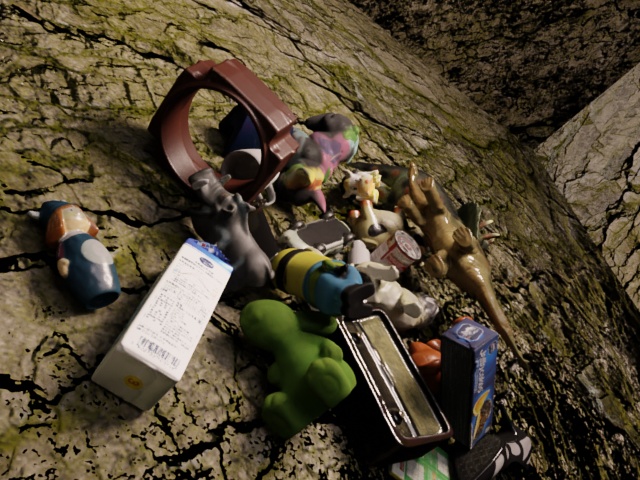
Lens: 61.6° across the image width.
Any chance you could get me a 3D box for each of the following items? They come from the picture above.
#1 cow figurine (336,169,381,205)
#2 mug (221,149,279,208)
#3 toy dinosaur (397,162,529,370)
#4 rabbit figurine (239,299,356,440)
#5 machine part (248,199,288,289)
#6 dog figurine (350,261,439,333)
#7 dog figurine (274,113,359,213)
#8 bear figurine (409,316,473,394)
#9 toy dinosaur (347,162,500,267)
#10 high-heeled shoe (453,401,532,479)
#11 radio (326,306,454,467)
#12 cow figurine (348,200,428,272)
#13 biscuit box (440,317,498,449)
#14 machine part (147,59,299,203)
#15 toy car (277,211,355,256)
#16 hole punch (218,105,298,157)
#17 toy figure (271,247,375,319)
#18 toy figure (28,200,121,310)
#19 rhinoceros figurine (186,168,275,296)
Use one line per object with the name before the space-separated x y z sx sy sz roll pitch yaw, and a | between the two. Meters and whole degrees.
cow figurine | 0.078 -0.117 1.144 0.098 0.068 0.167 7 1 11
mug | -0.109 -0.114 0.962 0.109 0.081 0.107 57 26 -3
toy dinosaur | 0.278 0.034 1.063 0.198 0.105 0.471 28 36 -54
rabbit figurine | -0.028 0.142 0.713 0.170 0.121 0.159 52 25 10
machine part | -0.085 0.002 0.849 0.084 0.039 0.138 -62 137 -52
dog figurine | 0.128 0.104 0.995 0.172 0.121 0.190 58 18 12
dog figurine | 0.000 -0.148 1.048 0.219 0.192 0.108 -103 173 -53
bear figurine | 0.199 0.206 0.928 0.196 0.120 0.132 12 41 -37
toy dinosaur | 0.233 -0.086 1.236 0.405 0.192 0.131 45 28 -4
high-heeled shoe | 0.291 0.378 0.891 0.249 0.086 0.145 -28 104 -50
radio | 0.086 0.211 0.803 0.131 0.073 0.230 7 43 -44
cow figurine | 0.157 -0.005 1.142 0.195 0.085 0.127 10 63 -34
biscuit box | 0.228 0.221 0.828 0.059 0.202 0.063 -26 34 -31
machine part | -0.152 -0.159 0.836 0.201 0.201 0.087 43 33 -6
toy car | -0.002 -0.003 0.983 0.073 0.056 0.201 47 28 13
hole punch | -0.120 -0.199 1.017 0.142 0.116 0.092 19 48 -37
toy figure | -0.002 0.058 0.770 0.089 0.082 0.180 20 4 -37
toy figure | -0.282 0.008 0.626 0.154 0.058 0.064 56 -7 19
rhinoceros figurine | -0.137 -0.012 0.772 0.073 0.112 0.190 -18 76 -55
